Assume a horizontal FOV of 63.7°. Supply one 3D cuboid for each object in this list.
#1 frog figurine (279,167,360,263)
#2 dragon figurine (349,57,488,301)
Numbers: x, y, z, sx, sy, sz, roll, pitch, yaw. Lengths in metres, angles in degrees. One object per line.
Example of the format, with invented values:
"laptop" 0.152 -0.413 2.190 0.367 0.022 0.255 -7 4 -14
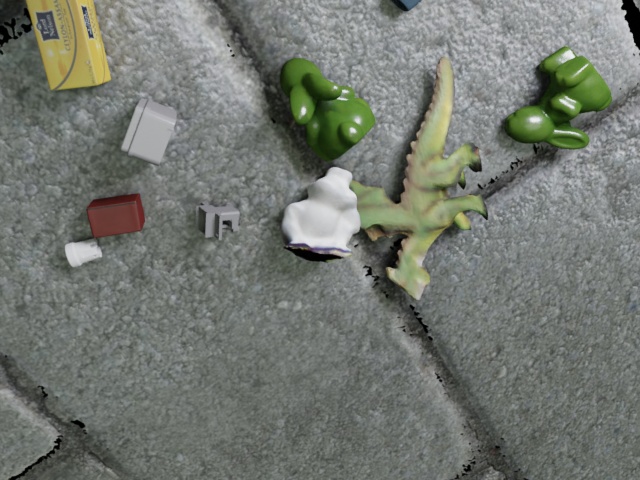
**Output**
"frog figurine" 0.003 -0.045 0.901 0.137 0.121 0.162 4 71 10
"dragon figurine" 0.154 -0.092 0.915 0.243 0.123 0.406 -14 102 2
